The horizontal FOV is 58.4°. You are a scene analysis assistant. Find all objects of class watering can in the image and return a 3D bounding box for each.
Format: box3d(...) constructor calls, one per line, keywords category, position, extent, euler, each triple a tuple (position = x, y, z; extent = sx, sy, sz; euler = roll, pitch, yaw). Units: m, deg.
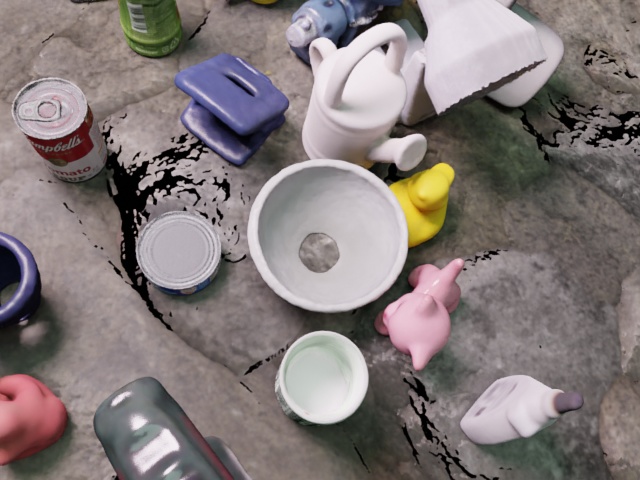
box3d(category="watering can", position=(0.047, -0.149, 0.608), extent=(0.173, 0.194, 0.101), euler=(34, 70, 4))

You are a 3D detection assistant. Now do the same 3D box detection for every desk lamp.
box3d(category="desk lamp", position=(0.127, -0.213, 0.632), extent=(0.118, 0.213, 0.203), euler=(-27, 77, -16))

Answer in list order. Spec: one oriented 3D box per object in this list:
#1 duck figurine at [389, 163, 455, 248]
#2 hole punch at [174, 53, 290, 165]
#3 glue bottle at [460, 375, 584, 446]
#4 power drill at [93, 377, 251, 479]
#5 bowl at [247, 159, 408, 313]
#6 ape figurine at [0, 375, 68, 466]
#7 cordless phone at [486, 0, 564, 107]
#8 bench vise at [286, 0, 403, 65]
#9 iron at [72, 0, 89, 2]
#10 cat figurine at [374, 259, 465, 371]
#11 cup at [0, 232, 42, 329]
box3d(category="duck figurine", position=(0.111, -0.044, 0.639), extent=(0.077, 0.086, 0.105), euler=(42, 70, 7))
box3d(category="hole punch", position=(-0.097, -0.160, 0.644), extent=(0.108, 0.091, 0.101), euler=(37, 70, 5))
box3d(category="glue bottle", position=(0.193, 0.157, 0.535), extent=(0.078, 0.173, 0.037), euler=(-40, 81, -19))
box3d(category="power drill", position=(-0.085, 0.215, 0.453), extent=(0.076, 0.208, 0.229), euler=(-38, 80, -18))
box3d(category="bowl", position=(0.006, 0.002, 0.612), extent=(0.167, 0.074, 0.167), euler=(3, 71, -8))
box3d(category="ape figurine", position=(-0.271, 0.159, 0.505), extent=(0.076, 0.092, 0.078), euler=(18, 69, -2))
box3d(category="cordless phone", position=(0.232, -0.259, 0.680), extent=(0.147, 0.185, 0.094), euler=(34, 70, 4))
box3d(category="bench vise", position=(0.050, -0.298, 0.646), extent=(0.121, 0.219, 0.207), euler=(22, 69, 0))
box3d(category="iron", position=(-0.212, -0.403, 0.683), extent=(0.118, 0.141, 0.259), euler=(41, 70, 7))
box3d(category="cat figurine", position=(0.108, 0.071, 0.582), extent=(0.067, 0.117, 0.128), euler=(37, 70, 5))
box3d(category="cup", position=(-0.301, 0.060, 0.533), extent=(0.092, 0.095, 0.118), euler=(3, 71, -8))
